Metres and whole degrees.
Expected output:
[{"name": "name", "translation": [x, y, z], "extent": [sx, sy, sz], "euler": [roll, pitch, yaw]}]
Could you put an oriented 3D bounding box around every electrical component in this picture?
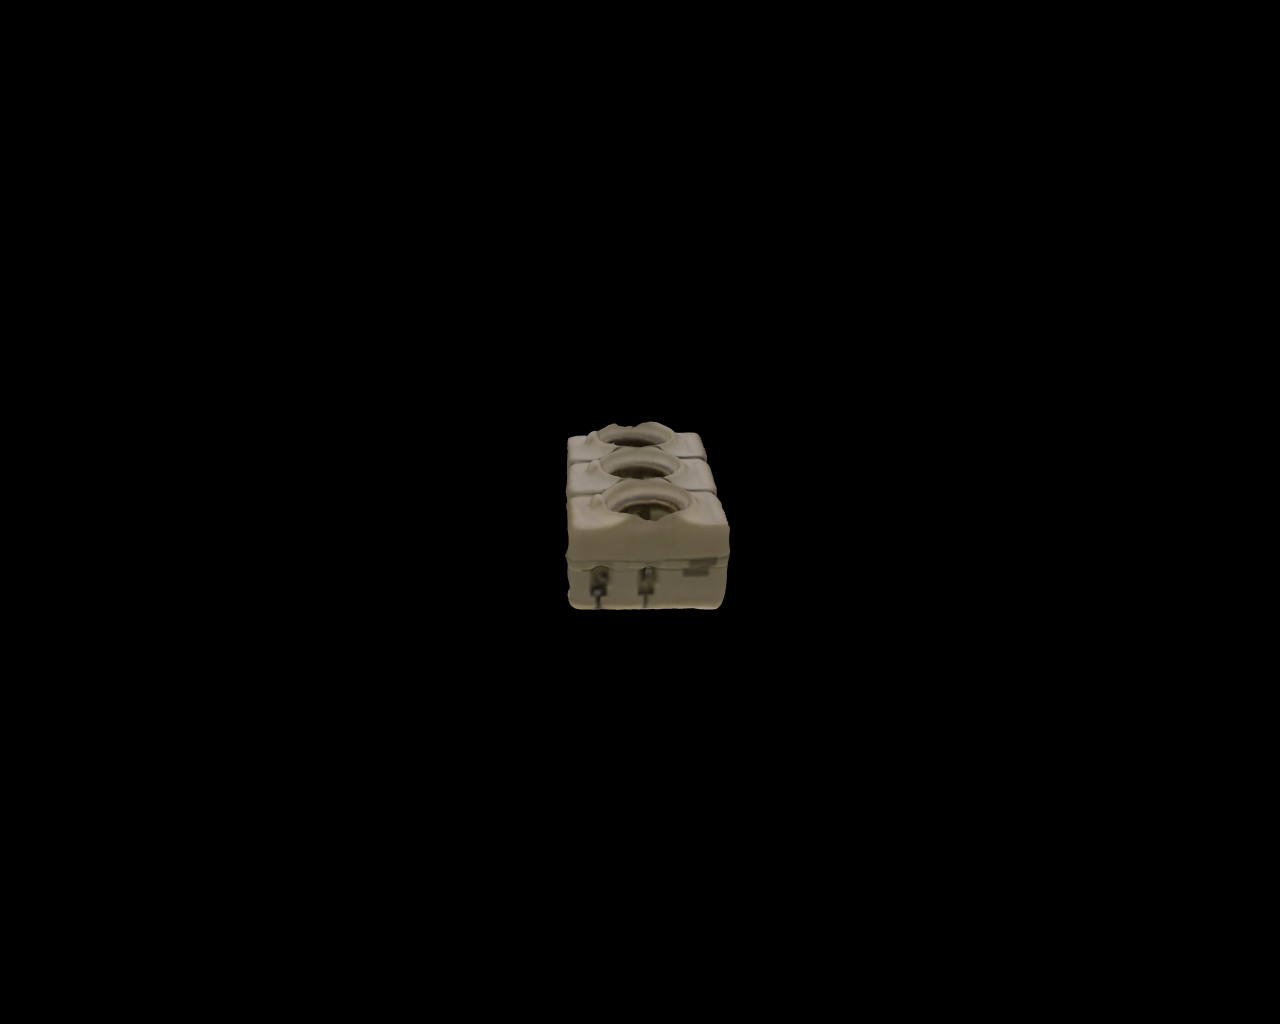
[{"name": "electrical component", "translation": [0.001, -0.003, 0.650], "extent": [0.089, 0.061, 0.150], "euler": [-1, 24, -3]}]
